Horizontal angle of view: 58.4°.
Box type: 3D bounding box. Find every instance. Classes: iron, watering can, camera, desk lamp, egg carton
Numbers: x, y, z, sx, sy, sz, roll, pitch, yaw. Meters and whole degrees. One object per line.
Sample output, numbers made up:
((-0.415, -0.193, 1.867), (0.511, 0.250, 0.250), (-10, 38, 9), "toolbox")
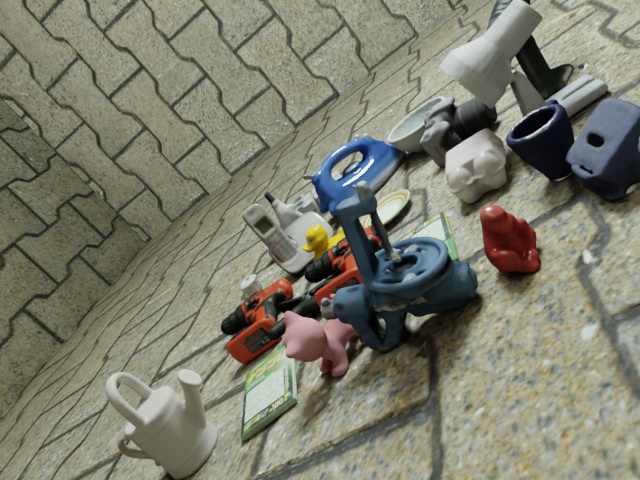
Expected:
((0.082, -0.178, 1.396), (0.258, 0.142, 0.118), (-44, 18, -10), "iron")
((-0.258, 0.278, 0.918), (0.173, 0.194, 0.100), (-45, 18, -14), "watering can")
((0.289, -0.246, 1.197), (0.136, 0.101, 0.143), (-24, 24, 42), "camera")
((0.344, -0.290, 0.998), (0.203, 0.214, 0.118), (-35, 18, 17), "desk lamp")
((0.274, -0.131, 1.002), (0.107, 0.069, 0.150), (-32, 20, 26), "egg carton")

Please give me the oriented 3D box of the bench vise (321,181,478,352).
((0.072, 0.041, 0.757), (0.207, 0.220, 0.121), (-38, 18, 9), "bench vise")

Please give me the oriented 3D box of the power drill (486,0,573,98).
((0.405, -0.390, 1.121), (0.075, 0.209, 0.230), (-18, 28, 50), "power drill")

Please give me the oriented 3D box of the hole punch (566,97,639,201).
((0.370, -0.117, 0.733), (0.101, 0.091, 0.108), (-37, 18, 11), "hole punch")

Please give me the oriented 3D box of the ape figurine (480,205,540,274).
((0.238, -0.005, 0.737), (0.078, 0.092, 0.076), (-46, 18, -16), "ape figurine")

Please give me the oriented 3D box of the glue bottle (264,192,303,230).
((-0.071, -0.048, 1.350), (0.078, 0.173, 0.037), (-45, 18, -13), "glue bottle")

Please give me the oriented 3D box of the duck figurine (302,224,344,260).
((0.011, 0.004, 1.198), (0.104, 0.086, 0.077), (-41, 18, 1), "duck figurine")

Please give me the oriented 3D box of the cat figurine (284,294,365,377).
((0.000, 0.138, 0.843), (0.128, 0.118, 0.067), (-48, 19, -22), "cat figurine")

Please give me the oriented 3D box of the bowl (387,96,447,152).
((0.248, -0.262, 1.364), (0.167, 0.075, 0.167), (-36, 18, 14), "bowl")

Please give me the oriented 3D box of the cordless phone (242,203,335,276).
((-0.071, -0.027, 1.280), (0.148, 0.185, 0.094), (-44, 18, -9), "cordless phone")

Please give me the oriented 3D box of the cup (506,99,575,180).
((0.343, -0.146, 0.850), (0.091, 0.095, 0.118), (-15, 31, 54), "cup")
